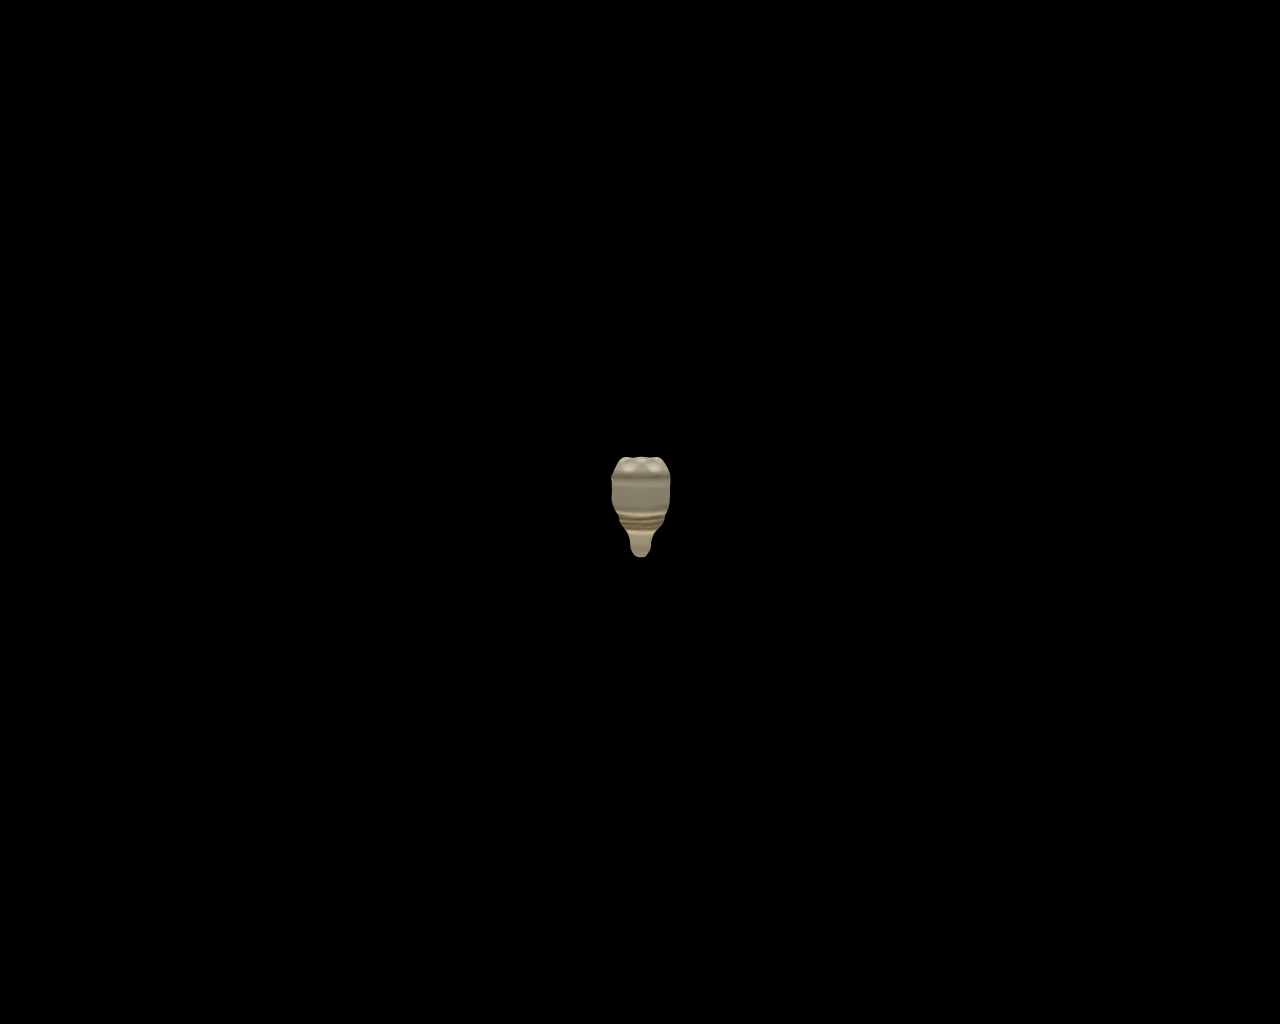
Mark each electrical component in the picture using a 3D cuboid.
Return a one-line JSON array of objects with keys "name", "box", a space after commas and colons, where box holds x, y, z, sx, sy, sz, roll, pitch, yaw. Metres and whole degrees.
[{"name": "electrical component", "box": [0.001, -0.003, 0.650, 0.035, 0.061, 0.035, 0, 5, 0]}]
